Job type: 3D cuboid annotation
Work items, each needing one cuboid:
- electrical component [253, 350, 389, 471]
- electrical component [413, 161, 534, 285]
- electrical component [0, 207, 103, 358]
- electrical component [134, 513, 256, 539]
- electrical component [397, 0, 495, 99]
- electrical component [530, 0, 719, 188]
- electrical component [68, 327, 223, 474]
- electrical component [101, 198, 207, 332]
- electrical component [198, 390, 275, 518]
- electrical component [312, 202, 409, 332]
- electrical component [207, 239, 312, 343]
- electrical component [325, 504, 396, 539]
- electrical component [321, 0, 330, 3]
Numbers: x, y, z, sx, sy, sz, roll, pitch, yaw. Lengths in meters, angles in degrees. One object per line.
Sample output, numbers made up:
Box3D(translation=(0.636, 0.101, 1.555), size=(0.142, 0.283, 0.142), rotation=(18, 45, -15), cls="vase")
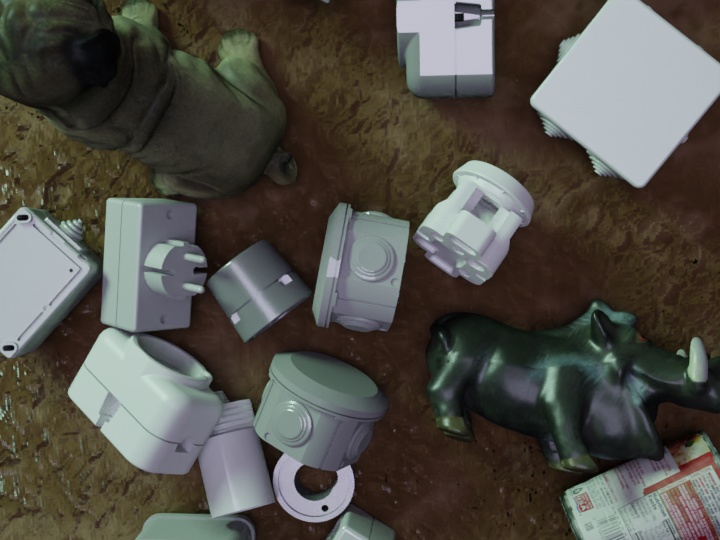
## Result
Box3D(translation=(-0.026, 0.089, 0.697), size=(0.080, 0.080, 0.051), rotation=(23, 103, 2), cls="electrical component")
Box3D(translation=(0.073, -0.031, 0.680), size=(0.058, 0.078, 0.057), rotation=(35, 77, 0), cls="electrical component")
Box3D(translation=(-0.215, 0.003, 0.716), size=(0.062, 0.061, 0.096), rotation=(42, 90, -1), cls="electrical component")
Box3D(translation=(-0.111, 0.225, 0.730), size=(0.078, 0.057, 0.113), rotation=(0, 96, 5), cls="electrical component")
Box3D(translation=(0.054, -0.156, 0.675), size=(0.059, 0.053, 0.095), rotation=(-1, 96, 5), cls="electrical component")
Box3D(translation=(0.166, -0.112, 0.673), size=(0.100, 0.048, 0.099), rotation=(38, 98, 0), cls="electrical component")
Box3D(translation=(-0.138, 0.081, 0.702), size=(0.095, 0.054, 0.059), rotation=(37, 100, 34), cls="electrical component")
Box3D(translation=(-0.125, -0.002, 0.694), size=(0.076, 0.047, 0.083), rotation=(10, 99, 41), cls="electrical component")
Box3D(translation=(-0.087, 0.121, 0.721), size=(0.043, 0.043, 0.081), rotation=(-17, 78, 6), cls="electrical component")
Box3D(translation=(0.000, 0.000, 0.685), size=(0.051, 0.080, 0.080), rotation=(10, 97, -2), cls="electrical component")
Box3D(translation=(-0.067, 0.013, 0.705), size=(0.055, 0.055, 0.047), rotation=(-37, 88, 8), cls="electrical component")
Box3D(translation=(0.006, 0.210, 0.723), size=(0.077, 0.047, 0.065), rotation=(32, 98, 0), cls="electrical component")
Box3D(translation=(-0.022, -0.206, 0.669), size=(0.048, 0.066, 0.055), rotation=(25, 131, 2), cls="electrical component")
